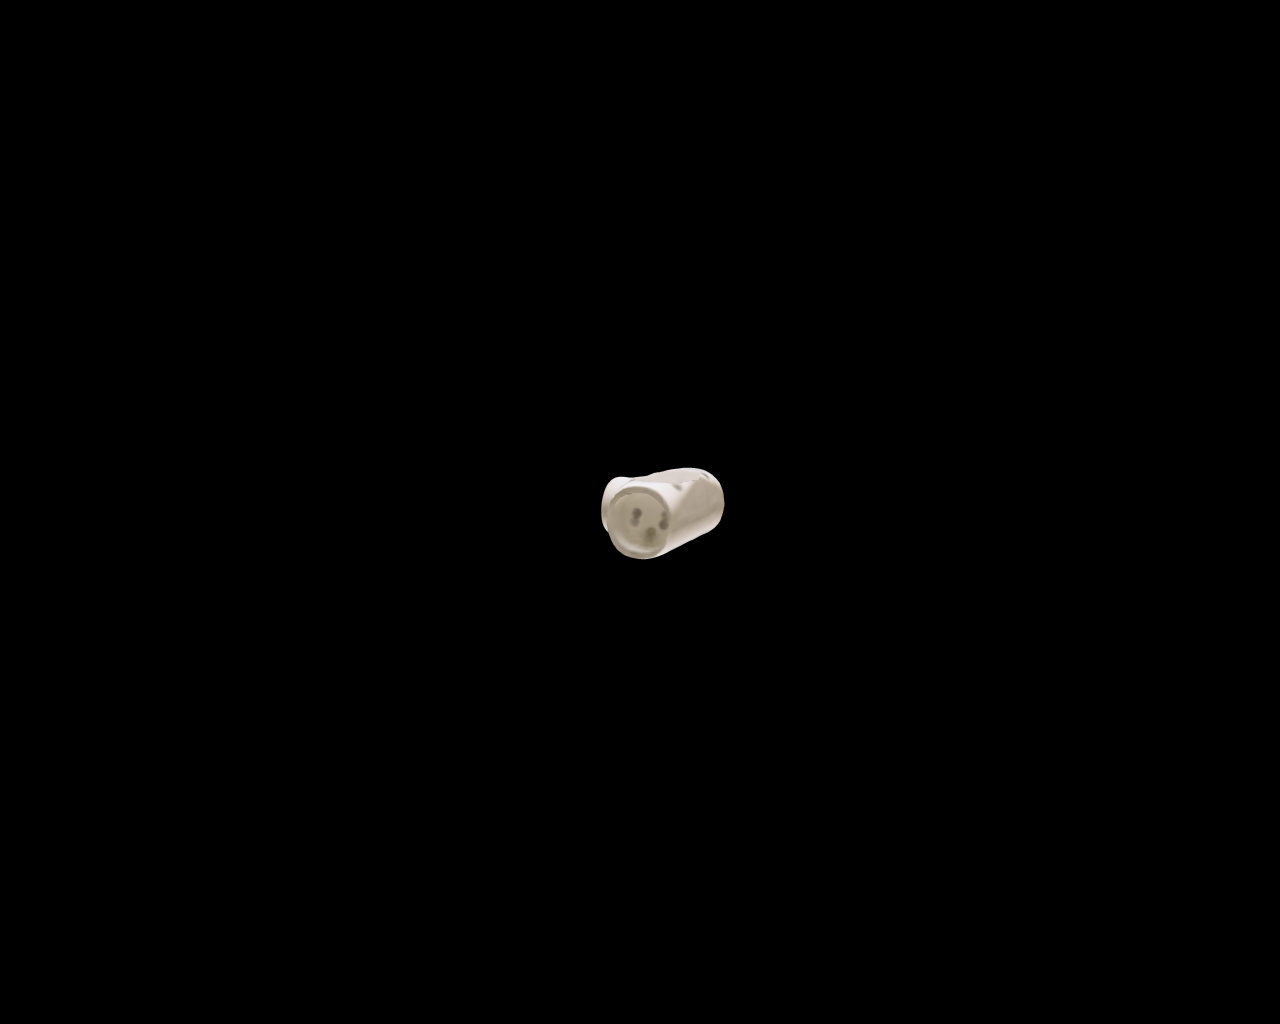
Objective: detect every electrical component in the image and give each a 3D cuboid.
[{"bbox_3d":[0.001,-0.003,0.650,0.079,0.044,0.077,6,13,27],"label":"electrical component"}]
